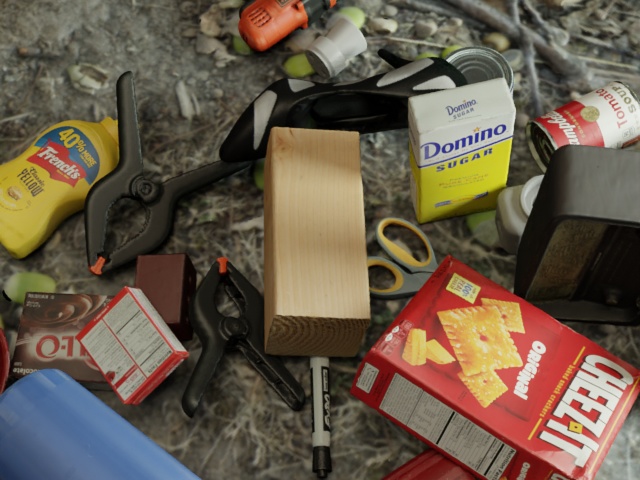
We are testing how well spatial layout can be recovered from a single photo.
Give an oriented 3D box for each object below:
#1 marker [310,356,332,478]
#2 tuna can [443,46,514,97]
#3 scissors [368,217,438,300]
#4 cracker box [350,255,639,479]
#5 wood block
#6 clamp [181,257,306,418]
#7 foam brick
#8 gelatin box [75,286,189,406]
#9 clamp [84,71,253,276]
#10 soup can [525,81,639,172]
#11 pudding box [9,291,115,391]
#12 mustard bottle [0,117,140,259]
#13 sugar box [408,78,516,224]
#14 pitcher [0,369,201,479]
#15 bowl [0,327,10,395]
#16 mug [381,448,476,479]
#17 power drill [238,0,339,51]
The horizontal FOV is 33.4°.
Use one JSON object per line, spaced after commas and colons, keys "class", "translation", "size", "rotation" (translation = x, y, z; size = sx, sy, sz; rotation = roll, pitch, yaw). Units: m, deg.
{"class": "marker", "translation": [0.001, 0.166, 1.017], "size": [0.020, 0.020, 0.121], "rotation": [-3, 65, 5]}
{"class": "tuna can", "translation": [0.165, -0.165, 1.144], "size": [0.086, 0.034, 0.086], "rotation": [-3, 65, 5]}
{"class": "scissors", "translation": [0.113, 0.059, 1.056], "size": [0.096, 0.016, 0.202], "rotation": [-37, 67, -9]}
{"class": "cracker box", "translation": [0.160, 0.126, 0.945], "size": [0.214, 0.072, 0.164], "rotation": [31, 43, 15]}
{"class": "wood block", "translation": [-0.007, 0.002, 1.039], "size": [0.090, 0.090, 0.206], "rotation": [2, 60, -8]}
{"class": "clamp", "translation": [-0.093, 0.098, 1.034], "size": [0.120, 0.039, 0.171], "rotation": [-5, 56, -32]}
{"class": "foam brick", "translation": [-0.155, 0.058, 1.066], "size": [0.051, 0.053, 0.078], "rotation": [-1, 66, 5]}
{"class": "gelatin box", "translation": [-0.177, 0.100, 1.010], "size": [0.073, 0.030, 0.089], "rotation": [-45, 70, 10]}
{"class": "clamp", "translation": [-0.172, -0.051, 1.114], "size": [0.164, 0.036, 0.210], "rotation": [25, 79, -11]}
{"class": "soup can", "translation": [0.271, -0.112, 1.089], "size": [0.102, 0.068, 0.068], "rotation": [-26, 65, -7]}
{"class": "pudding box", "translation": [-0.244, 0.101, 1.064], "size": [0.113, 0.039, 0.090], "rotation": [2, 66, 8]}
{"class": "mustard bottle", "translation": [-0.274, -0.072, 1.138], "size": [0.191, 0.058, 0.096], "rotation": [-38, 72, -12]}
{"class": "sugar box", "translation": [0.134, -0.081, 1.029], "size": [0.093, 0.176, 0.048], "rotation": [-12, 64, 0]}
{"class": "pitcher", "translation": [-0.199, 0.232, 0.951], "size": [0.243, 0.149, 0.145], "rotation": [35, 113, 24]}
{"class": "bowl", "translation": [-0.369, 0.141, 1.047], "size": [0.162, 0.055, 0.162], "rotation": [-5, 65, 10]}
{"class": "mug", "translation": [0.101, 0.239, 0.929], "size": [0.081, 0.093, 0.117], "rotation": [-31, 44, -14]}
{"class": "power drill", "translation": [-0.053, -0.326, 1.231], "size": [0.184, 0.057, 0.188], "rotation": [-37, 66, -11]}
